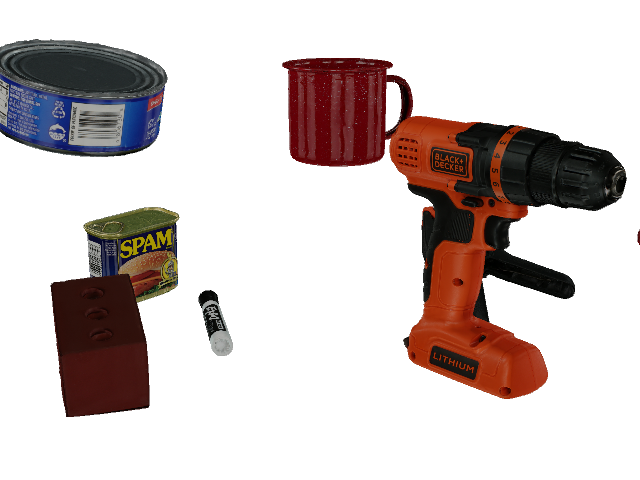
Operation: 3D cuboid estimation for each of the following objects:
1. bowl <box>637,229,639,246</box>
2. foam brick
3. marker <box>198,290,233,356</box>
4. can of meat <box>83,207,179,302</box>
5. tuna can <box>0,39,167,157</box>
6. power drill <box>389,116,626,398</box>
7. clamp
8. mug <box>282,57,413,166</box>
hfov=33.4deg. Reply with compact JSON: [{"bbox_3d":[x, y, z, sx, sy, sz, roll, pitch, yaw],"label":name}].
[{"bbox_3d":[0.421,0.026,1.146,0.162,0.055,0.162,-1,25,0],"label":"bowl"},{"bbox_3d":[-0.140,0.066,0.675,0.053,0.051,0.078,-6,34,-16],"label":"foam brick"},{"bbox_3d":[-0.096,0.073,0.971,0.020,0.020,0.121,0,17,-12],"label":"marker"},{"bbox_3d":[-0.201,0.018,1.148,0.058,0.084,0.101,18,25,41],"label":"can of meat"},{"bbox_3d":[-0.122,-0.072,0.536,0.086,0.034,0.086,9,24,-4],"label":"tuna can"},{"bbox_3d":[0.125,0.011,0.748,0.057,0.188,0.185,-13,21,-40],"label":"power drill"},{"bbox_3d":[0.165,0.022,1.054,0.120,0.039,0.171,-12,47,-23],"label":"clamp"},{"bbox_3d":[0.025,-0.110,0.906,0.117,0.081,0.093,-7,17,-25],"label":"mug"}]
